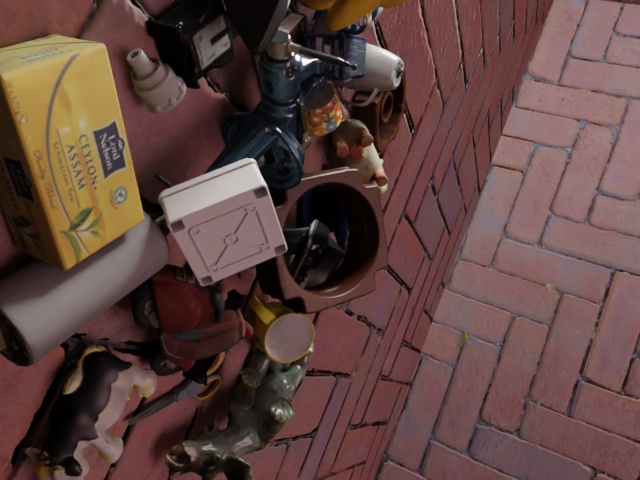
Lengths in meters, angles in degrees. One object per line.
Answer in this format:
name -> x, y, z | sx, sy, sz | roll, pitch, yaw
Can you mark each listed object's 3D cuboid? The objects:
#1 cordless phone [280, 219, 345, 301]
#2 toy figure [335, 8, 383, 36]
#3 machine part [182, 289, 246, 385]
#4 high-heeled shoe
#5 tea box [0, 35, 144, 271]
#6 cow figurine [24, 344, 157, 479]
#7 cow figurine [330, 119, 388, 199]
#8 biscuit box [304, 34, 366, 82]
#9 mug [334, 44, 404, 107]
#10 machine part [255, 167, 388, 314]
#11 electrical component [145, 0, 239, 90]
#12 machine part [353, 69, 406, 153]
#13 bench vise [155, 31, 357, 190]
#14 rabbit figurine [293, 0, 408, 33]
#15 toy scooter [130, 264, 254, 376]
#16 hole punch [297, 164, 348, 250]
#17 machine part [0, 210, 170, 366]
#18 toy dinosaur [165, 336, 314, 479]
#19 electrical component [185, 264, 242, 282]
cordless phone -> -0.064, 0.041, 0.897 | 0.184, 0.089, 0.146 | -3, 131, -46
toy figure -> 0.065, -0.365, 0.853 | 0.154, 0.058, 0.064 | -66, 160, -44
machine part -> -0.149, 0.137, 0.772 | 0.039, 0.084, 0.139 | 31, 82, -23
high-heeled shoe -> -0.047, -0.297, 0.605 | 0.145, 0.086, 0.248 | 32, 61, -71
tea box -> -0.219, -0.073, 0.452 | 0.098, 0.068, 0.169 | -46, 144, -44
cow figurine -> -0.258, 0.200, 0.578 | 0.167, 0.068, 0.098 | -65, 151, -22
cow figurine -> 0.077, -0.146, 1.024 | 0.194, 0.085, 0.127 | 58, 11, -43
biscuit box -> 0.027, -0.268, 0.794 | 0.203, 0.059, 0.062 | -54, 146, -68
mug -> 0.082, -0.282, 0.919 | 0.080, 0.107, 0.109 | 22, 85, -66
machine part -> -0.002, -0.002, 0.819 | 0.201, 0.087, 0.201 | -16, 104, -30
electrical component -> -0.123, -0.226, 0.579 | 0.119, 0.048, 0.074 | -58, 154, -30
machine part -> 0.121, -0.268, 1.083 | 0.179, 0.056, 0.179 | -47, 146, -46
bench vise -> -0.073, -0.123, 0.648 | 0.240, 0.129, 0.223 | -54, 174, -28
rabbit figurine -> 0.049, -0.353, 0.709 | 0.121, 0.173, 0.162 | 90, 25, -46
toy scooter -> -0.152, 0.096, 0.662 | 0.075, 0.135, 0.183 | -109, -165, -46
hole punch -> 0.023, -0.054, 0.990 | 0.116, 0.092, 0.142 | -49, 145, -49
machine part -> -0.228, 0.037, 0.510 | 0.243, 0.079, 0.079 | -44, 145, -45
toy dinosaur -> -0.104, 0.280, 0.935 | 0.192, 0.131, 0.405 | -61, 173, 23
electrical component -> -0.150, 0.053, 0.737 | 0.102, 0.045, 0.078 | -60, 156, -24
